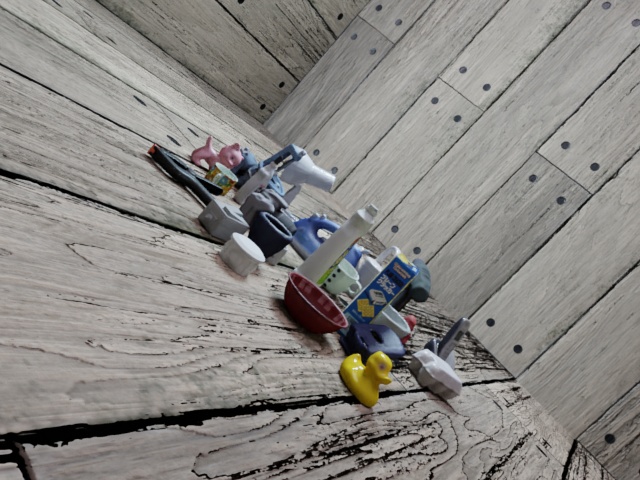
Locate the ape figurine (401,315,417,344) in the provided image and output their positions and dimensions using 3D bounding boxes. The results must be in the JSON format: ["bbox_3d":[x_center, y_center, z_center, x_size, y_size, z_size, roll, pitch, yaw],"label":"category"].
[{"bbox_3d":[0.230,0.247,1.594,0.078,0.092,0.076,39,10,-23],"label":"ape figurine"}]

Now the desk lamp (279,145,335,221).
[{"bbox_3d":[-0.066,-0.165,1.840,0.203,0.213,0.118,41,9,-10],"label":"desk lamp"}]

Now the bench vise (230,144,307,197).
[{"bbox_3d":[-0.156,-0.216,1.671,0.207,0.219,0.121,43,9,3],"label":"bench vise"}]

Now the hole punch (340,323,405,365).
[{"bbox_3d":[0.110,0.221,1.201,0.101,0.091,0.108,36,11,-36],"label":"hole punch"}]

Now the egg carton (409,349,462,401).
[{"bbox_3d":[0.301,0.351,1.488,0.151,0.069,0.107,37,11,-33],"label":"egg carton"}]

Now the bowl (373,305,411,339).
[{"bbox_3d":[0.155,0.208,1.504,0.168,0.074,0.167,42,9,-8],"label":"bowl"}]

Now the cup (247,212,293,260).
[{"bbox_3d":[-0.117,0.001,1.231,0.091,0.095,0.118,44,9,6],"label":"cup"}]

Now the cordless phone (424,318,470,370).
[{"bbox_3d":[0.380,0.310,1.646,0.148,0.185,0.094,31,14,-51],"label":"cordless phone"}]

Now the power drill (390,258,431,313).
[{"bbox_3d":[0.253,0.158,1.730,0.076,0.208,0.229,41,9,-11],"label":"power drill"}]

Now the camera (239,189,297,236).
[{"bbox_3d":[-0.123,-0.059,1.465,0.137,0.100,0.143,44,9,6],"label":"camera"}]

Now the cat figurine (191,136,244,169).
[{"bbox_3d":[-0.273,-0.235,1.581,0.128,0.117,0.067,37,10,-32],"label":"cat figurine"}]

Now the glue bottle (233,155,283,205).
[{"bbox_3d":[-0.161,-0.166,1.565,0.037,0.173,0.078,44,9,11],"label":"glue bottle"}]

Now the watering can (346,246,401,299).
[{"bbox_3d":[0.157,0.091,1.674,0.174,0.194,0.100,36,11,-38],"label":"watering can"}]

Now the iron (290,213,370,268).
[{"bbox_3d":[0.015,0.006,1.627,0.258,0.141,0.119,45,9,11],"label":"iron"}]

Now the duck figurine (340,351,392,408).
[{"bbox_3d":[0.091,0.240,1.048,0.078,0.086,0.104,35,12,-41],"label":"duck figurine"}]
